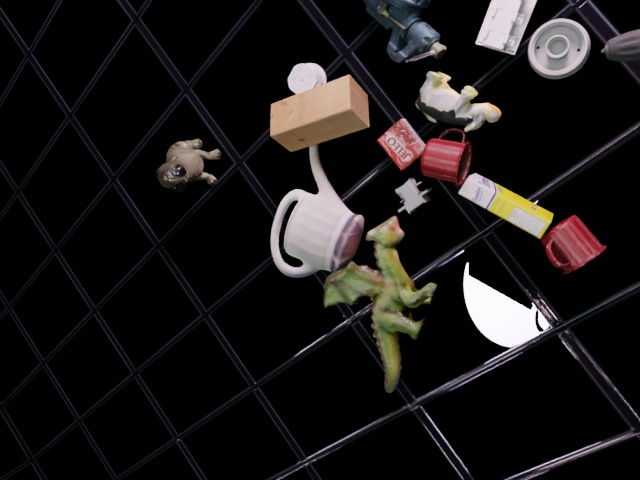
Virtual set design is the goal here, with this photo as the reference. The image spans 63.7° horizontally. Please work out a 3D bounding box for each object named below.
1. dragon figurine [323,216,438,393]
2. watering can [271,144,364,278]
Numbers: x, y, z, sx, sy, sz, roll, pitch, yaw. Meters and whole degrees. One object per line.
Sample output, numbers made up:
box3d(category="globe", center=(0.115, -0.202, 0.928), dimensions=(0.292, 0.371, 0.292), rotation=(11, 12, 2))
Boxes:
box3d(category="dragon figurine", center=(0.123, 0.145, 1.158), dimensions=(0.243, 0.123, 0.405), rotation=(21, 108, 9))
box3d(category="watering can", center=(0.004, -0.061, 1.215), dimensions=(0.225, 0.104, 0.345), rotation=(24, 101, 20))
